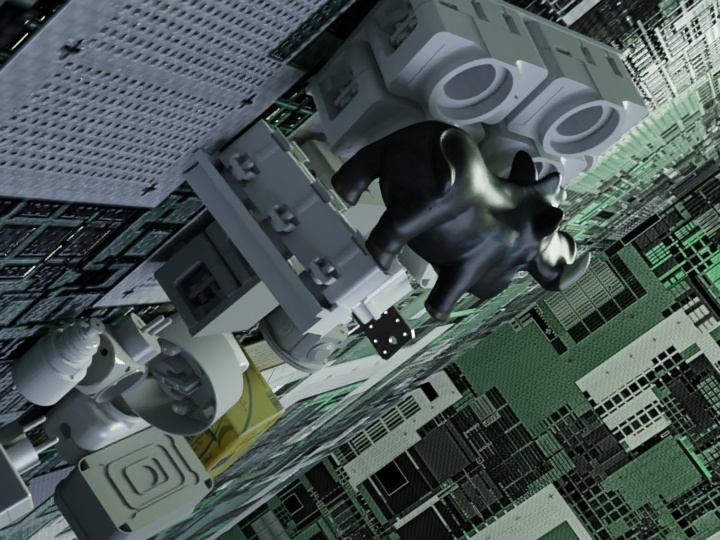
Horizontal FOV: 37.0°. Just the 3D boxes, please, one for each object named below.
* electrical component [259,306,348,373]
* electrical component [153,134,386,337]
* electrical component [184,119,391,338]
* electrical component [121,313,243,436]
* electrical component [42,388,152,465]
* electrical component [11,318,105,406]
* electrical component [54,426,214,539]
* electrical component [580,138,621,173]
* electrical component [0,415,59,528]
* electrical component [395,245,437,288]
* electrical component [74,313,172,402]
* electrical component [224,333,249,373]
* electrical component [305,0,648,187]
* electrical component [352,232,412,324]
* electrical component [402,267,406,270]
[{"bbox_3d":[-0.055,0.058,1.064,0.051,0.080,0.080,-46,165,23],"label":"electrical component"},{"bbox_3d":[-0.061,-0.024,0.757,0.150,0.061,0.089,-39,168,16],"label":"electrical component"},{"bbox_3d":[-0.041,-0.027,0.652,0.063,0.121,0.079,-39,168,5],"label":"electrical component"},{"bbox_3d":[-0.146,0.084,0.874,0.064,0.099,0.099,-33,170,-41],"label":"electrical component"},{"bbox_3d":[-0.215,0.121,0.924,0.059,0.053,0.095,-42,167,29],"label":"electrical component"},{"bbox_3d":[-0.205,0.060,0.741,0.078,0.040,0.040,-40,168,22],"label":"electrical component"},{"bbox_3d":[-0.194,0.189,0.921,0.113,0.078,0.057,-20,158,-52],"label":"electrical component"},{"bbox_3d":[0.206,-0.137,1.019,0.051,0.080,0.080,-38,170,-16],"label":"electrical component"},{"bbox_3d":[-0.258,0.134,0.780,0.076,0.083,0.047,-30,168,-24],"label":"electrical component"},{"bbox_3d":[0.086,-0.045,0.978,0.078,0.057,0.113,0,125,-38],"label":"electrical component"},{"bbox_3d":[-0.177,0.059,0.808,0.079,0.044,0.077,-35,168,0],"label":"electrical component"},{"bbox_3d":[-0.137,0.083,1.008,0.055,0.047,0.055,-34,168,-8],"label":"electrical component"},{"bbox_3d":[0.077,-0.101,0.659,0.186,0.060,0.105,10,140,-39],"label":"electrical component"},{"bbox_3d":[0.000,0.000,0.987,0.057,0.078,0.113,-38,168,-1],"label":"electrical component"},{"bbox_3d":[0.063,-0.040,1.070,0.080,0.051,0.080,-33,168,-8],"label":"electrical component"}]
